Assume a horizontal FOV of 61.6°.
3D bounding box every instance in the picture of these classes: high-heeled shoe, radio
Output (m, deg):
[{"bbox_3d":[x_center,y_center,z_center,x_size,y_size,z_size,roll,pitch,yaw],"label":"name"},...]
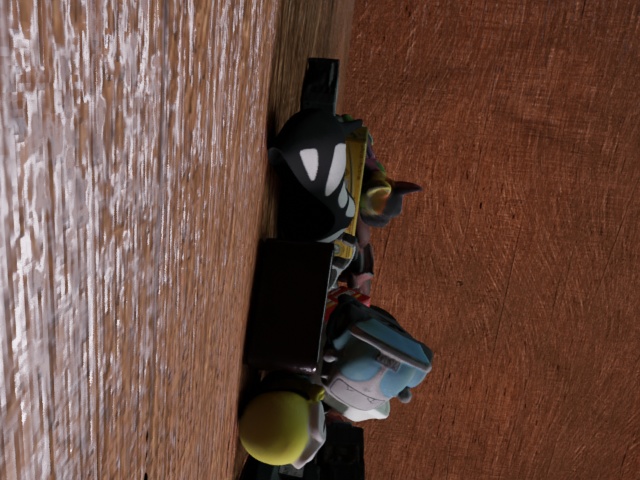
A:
[{"bbox_3d":[-0.026,-0.036,0.577,0.145,0.086,0.248,-35,157,-46],"label":"high-heeled shoe"},{"bbox_3d":[-0.027,0.082,0.615,0.229,0.073,0.131,83,14,-78],"label":"radio"}]

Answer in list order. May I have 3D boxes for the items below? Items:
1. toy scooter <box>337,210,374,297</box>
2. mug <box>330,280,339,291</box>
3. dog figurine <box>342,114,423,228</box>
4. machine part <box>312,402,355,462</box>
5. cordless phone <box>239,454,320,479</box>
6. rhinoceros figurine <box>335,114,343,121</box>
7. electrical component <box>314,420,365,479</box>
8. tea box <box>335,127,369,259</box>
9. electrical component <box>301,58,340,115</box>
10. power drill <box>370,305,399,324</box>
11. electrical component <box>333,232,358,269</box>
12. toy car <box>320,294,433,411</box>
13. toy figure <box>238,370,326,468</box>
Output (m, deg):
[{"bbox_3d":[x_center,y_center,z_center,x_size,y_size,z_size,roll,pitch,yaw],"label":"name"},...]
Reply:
[{"bbox_3d":[0.059,0.029,0.987,0.135,0.075,0.183,-31,110,-77],"label":"toy scooter"},{"bbox_3d":[-0.009,0.042,1.016,0.109,0.081,0.107,61,25,-78],"label":"mug"},{"bbox_3d":[0.082,-0.125,0.952,0.219,0.108,0.191,18,-76,54],"label":"dog figurine"},{"bbox_3d":[-0.019,0.312,0.794,0.179,0.056,0.179,-21,117,-48],"label":"machine part"},{"bbox_3d":[-0.070,0.345,0.608,0.146,0.089,0.184,-53,161,-87],"label":"cordless phone"},{"bbox_3d":[0.001,-0.110,0.869,0.112,0.073,0.190,-48,148,-67],"label":"rhinoceros figurine"},{"bbox_3d":[0.022,0.307,0.699,0.134,0.058,0.114,-88,-172,-53],"label":"electrical component"},{"bbox_3d":[0.007,-0.066,0.717,0.068,0.098,0.169,-77,176,-60],"label":"tea box"},{"bbox_3d":[-0.002,-0.186,0.752,0.074,0.048,0.119,89,7,-67],"label":"electrical component"},{"bbox_3d":[0.090,0.218,1.073,0.232,0.086,0.207,-42,163,-35],"label":"power drill"},{"bbox_3d":[-0.001,-0.002,0.696,0.021,0.094,0.063,-59,174,-64],"label":"electrical component"},{"bbox_3d":[0.044,0.126,0.583,0.103,0.109,0.162,-59,-170,-1],"label":"toy car"},{"bbox_3d":[-0.041,0.188,0.585,0.180,0.089,0.082,-176,-101,-84],"label":"toy figure"}]
